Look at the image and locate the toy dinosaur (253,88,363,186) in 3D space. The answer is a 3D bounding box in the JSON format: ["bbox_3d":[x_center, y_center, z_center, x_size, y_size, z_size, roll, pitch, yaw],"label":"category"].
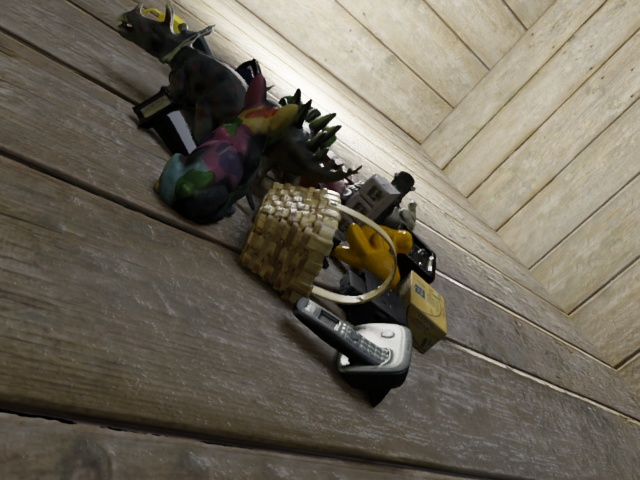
[{"bbox_3d":[-0.053,-0.178,1.030,0.105,0.198,0.472,24,18,-35],"label":"toy dinosaur"}]

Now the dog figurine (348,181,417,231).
[{"bbox_3d":[0.153,-0.069,1.416,0.190,0.121,0.172,-4,45,-45],"label":"dog figurine"}]

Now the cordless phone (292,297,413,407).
[{"bbox_3d":[0.042,0.136,0.783,0.184,0.088,0.146,38,20,-2],"label":"cordless phone"}]

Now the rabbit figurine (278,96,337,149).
[{"bbox_3d":[-0.048,-0.285,1.346,0.170,0.121,0.159,50,1,-9],"label":"rabbit figurine"}]

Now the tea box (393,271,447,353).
[{"bbox_3d":[0.197,0.140,1.082,0.098,0.068,0.170,41,21,-6],"label":"tea box"}]

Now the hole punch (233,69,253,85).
[{"bbox_3d":[-0.183,-0.277,1.075,0.116,0.092,0.142,-16,97,-31],"label":"hole punch"}]

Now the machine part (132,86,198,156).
[{"bbox_3d":[-0.252,-0.187,0.910,0.139,0.084,0.039,53,-9,3],"label":"machine part"}]

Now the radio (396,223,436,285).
[{"bbox_3d":[0.213,0.045,1.297,0.131,0.073,0.229,43,20,1],"label":"radio"}]

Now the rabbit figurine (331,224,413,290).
[{"bbox_3d":[0.111,0.031,1.069,0.162,0.122,0.173,32,23,-17],"label":"rabbit figurine"}]

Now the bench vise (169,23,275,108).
[{"bbox_3d":[-0.244,-0.366,1.180,0.223,0.129,0.240,-13,75,-44],"label":"bench vise"}]

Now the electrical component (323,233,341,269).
[{"bbox_3d":[-0.002,-0.003,1.031,0.074,0.047,0.119,29,23,-33],"label":"electrical component"}]

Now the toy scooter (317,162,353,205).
[{"bbox_3d":[0.008,-0.140,1.291,0.135,0.075,0.184,35,19,-14],"label":"toy scooter"}]

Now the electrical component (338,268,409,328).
[{"bbox_3d":[0.091,0.114,0.952,0.134,0.058,0.115,37,18,-18],"label":"electrical component"}]

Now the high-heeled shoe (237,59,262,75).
[{"bbox_3d":[-0.117,-0.312,1.301,0.248,0.145,0.086,38,21,-7],"label":"high-heeled shoe"}]

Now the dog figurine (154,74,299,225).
[{"bbox_3d":[-0.132,-0.141,0.818,0.108,0.219,0.191,41,19,4],"label":"dog figurine"}]

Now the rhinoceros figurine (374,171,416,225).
[{"bbox_3d":[0.152,-0.089,1.303,0.073,0.190,0.112,43,-7,2],"label":"rhinoceros figurine"}]

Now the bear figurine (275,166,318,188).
[{"bbox_3d":[-0.036,-0.171,1.198,0.132,0.120,0.196,15,34,-47],"label":"bear figurine"}]

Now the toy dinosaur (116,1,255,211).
[{"bbox_3d":[-0.195,-0.256,0.972,0.405,0.192,0.131,45,22,9],"label":"toy dinosaur"}]
